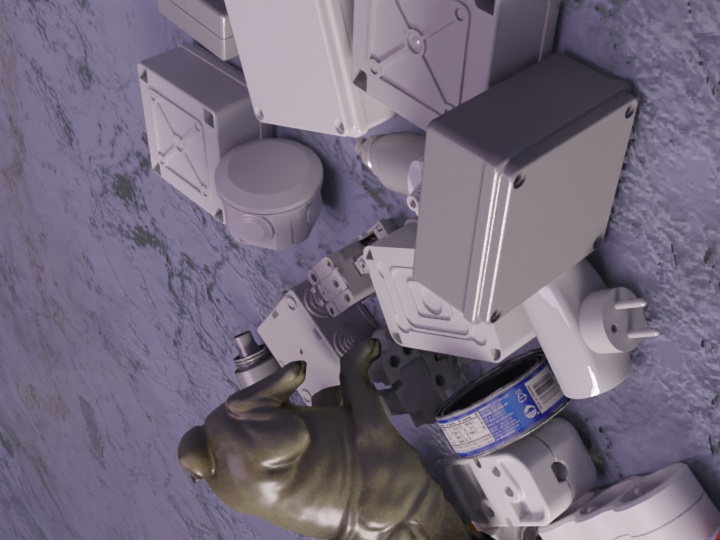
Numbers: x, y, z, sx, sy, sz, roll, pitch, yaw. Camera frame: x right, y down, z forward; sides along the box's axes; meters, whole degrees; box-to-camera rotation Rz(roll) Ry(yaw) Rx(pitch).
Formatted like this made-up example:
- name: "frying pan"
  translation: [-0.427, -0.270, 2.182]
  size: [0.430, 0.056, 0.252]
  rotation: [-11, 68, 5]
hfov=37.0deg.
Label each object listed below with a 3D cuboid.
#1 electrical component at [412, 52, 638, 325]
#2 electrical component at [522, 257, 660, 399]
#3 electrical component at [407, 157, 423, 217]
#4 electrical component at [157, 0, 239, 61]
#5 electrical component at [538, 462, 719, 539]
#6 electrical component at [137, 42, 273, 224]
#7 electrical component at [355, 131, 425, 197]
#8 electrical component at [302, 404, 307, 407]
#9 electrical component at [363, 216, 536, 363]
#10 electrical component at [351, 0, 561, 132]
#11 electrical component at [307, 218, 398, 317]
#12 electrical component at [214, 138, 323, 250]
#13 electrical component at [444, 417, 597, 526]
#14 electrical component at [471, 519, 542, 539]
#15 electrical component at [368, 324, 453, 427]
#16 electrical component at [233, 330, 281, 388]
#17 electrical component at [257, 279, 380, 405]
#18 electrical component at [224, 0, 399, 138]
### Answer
- name: "electrical component"
  translation: [0.085, -0.043, 0.569]
  size: [0.056, 0.109, 0.108]
  rotation: [36, 141, 31]
- name: "electrical component"
  translation: [0.136, 0.030, 0.619]
  size: [0.079, 0.044, 0.077]
  rotation: [-10, 111, 51]
- name: "electrical component"
  translation: [0.060, -0.054, 0.625]
  size: [0.043, 0.081, 0.043]
  rotation: [35, 141, 35]
- name: "electrical component"
  translation: [-0.104, -0.206, 0.768]
  size: [0.083, 0.047, 0.075]
  rotation: [40, 144, 30]
- name: "electrical component"
  translation: [0.175, 0.174, 0.674]
  size: [0.073, 0.052, 0.138]
  rotation: [57, 149, 6]
- name: "electrical component"
  translation: [-0.123, -0.111, 0.865]
  size: [0.109, 0.056, 0.108]
  rotation: [35, 141, 35]
- name: "electrical component"
  translation: [0.027, -0.071, 0.698]
  size: [0.078, 0.040, 0.040]
  rotation: [26, 135, 42]
- name: "electrical component"
  translation: [-0.042, 0.177, 0.983]
  size: [0.095, 0.059, 0.053]
  rotation: [50, 148, 16]
- name: "electrical component"
  translation: [0.065, 0.008, 0.692]
  size: [0.113, 0.057, 0.078]
  rotation: [5, 120, 54]
- name: "electrical component"
  translation: [0.050, -0.134, 0.597]
  size: [0.109, 0.056, 0.108]
  rotation: [38, 142, 33]
- name: "electrical component"
  translation: [0.000, 0.000, 0.773]
  size: [0.042, 0.064, 0.081]
  rotation: [59, 149, 5]
- name: "electrical component"
  translation: [-0.067, -0.058, 0.808]
  size: [0.080, 0.080, 0.051]
  rotation: [38, 148, 32]
- name: "electrical component"
  translation: [0.110, 0.135, 0.729]
  size: [0.095, 0.059, 0.053]
  rotation: [-24, 95, 59]
- name: "electrical component"
  translation: [0.121, 0.198, 0.769]
  size: [0.078, 0.058, 0.057]
  rotation: [56, 152, 8]
- name: "electrical component"
  translation: [0.028, 0.079, 0.805]
  size: [0.057, 0.058, 0.078]
  rotation: [-19, 99, 56]
- name: "electrical component"
  translation: [-0.098, 0.088, 1.006]
  size: [0.043, 0.043, 0.062]
  rotation: [-12, 104, 58]
- name: "electrical component"
  translation: [-0.031, 0.056, 0.874]
  size: [0.099, 0.048, 0.099]
  rotation: [55, 144, 9]
- name: "electrical component"
  translation: [-0.030, -0.149, 0.700]
  size: [0.109, 0.056, 0.108]
  rotation: [18, 129, 48]
